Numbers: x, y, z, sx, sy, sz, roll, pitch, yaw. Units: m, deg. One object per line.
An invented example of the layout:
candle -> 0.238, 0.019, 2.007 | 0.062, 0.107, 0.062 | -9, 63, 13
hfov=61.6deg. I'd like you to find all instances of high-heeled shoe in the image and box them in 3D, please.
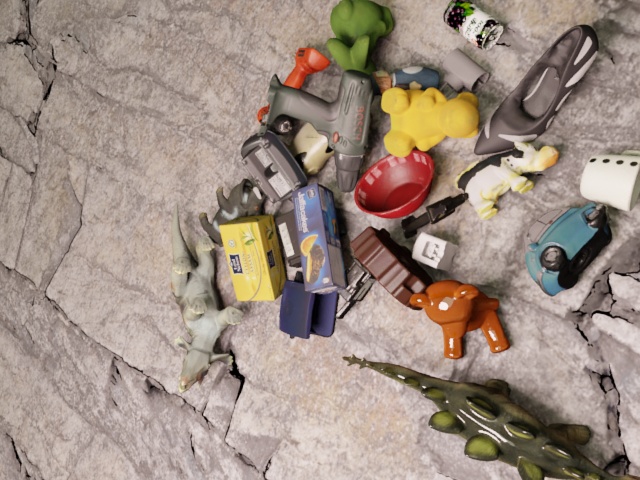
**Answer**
high-heeled shoe -> 0.348, -0.238, 0.886 | 0.249, 0.145, 0.086 | -43, 66, 15

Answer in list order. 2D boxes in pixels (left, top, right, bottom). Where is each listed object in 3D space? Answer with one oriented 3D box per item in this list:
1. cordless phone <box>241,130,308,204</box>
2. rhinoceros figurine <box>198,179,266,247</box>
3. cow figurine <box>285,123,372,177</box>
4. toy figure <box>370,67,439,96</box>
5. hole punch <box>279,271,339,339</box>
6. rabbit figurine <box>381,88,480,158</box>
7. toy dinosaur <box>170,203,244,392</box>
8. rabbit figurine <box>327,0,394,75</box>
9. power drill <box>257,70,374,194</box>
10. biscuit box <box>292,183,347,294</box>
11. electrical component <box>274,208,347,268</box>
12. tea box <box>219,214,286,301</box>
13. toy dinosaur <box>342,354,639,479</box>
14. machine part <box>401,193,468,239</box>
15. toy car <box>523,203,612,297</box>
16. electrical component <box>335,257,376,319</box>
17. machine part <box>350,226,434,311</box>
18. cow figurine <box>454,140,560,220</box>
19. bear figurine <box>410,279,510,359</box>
cordless phone -> -0.106, -0.156, 1.121 | 0.089, 0.184, 0.146 | -37, 109, -2
rhinoceros figurine -> -0.181, -0.066, 1.181 | 0.190, 0.073, 0.112 | -44, 65, 16
cow figurine -> 0.016, -0.209, 1.090 | 0.195, 0.085, 0.127 | -46, 68, 19
toy figure -> 0.147, -0.298, 1.024 | 0.155, 0.064, 0.057 | -1, 90, 2
hole punch -> -0.036, 0.137, 1.075 | 0.116, 0.092, 0.142 | 5, 90, 31
rabbit figurine -> 0.214, -0.208, 0.947 | 0.173, 0.162, 0.121 | 15, 109, 58
toy dinosaur -> -0.273, 0.129, 1.179 | 0.192, 0.131, 0.405 | -55, 44, 44
rabbit figurine -> 0.082, -0.373, 1.053 | 0.121, 0.159, 0.170 | -5, 97, 17
power drill -> -0.007, -0.204, 0.982 | 0.207, 0.086, 0.231 | 15, 120, -2
biscuit box -> -0.002, -0.003, 1.014 | 0.063, 0.059, 0.202 | -18, 70, 27
electrical component -> -0.015, -0.016, 1.098 | 0.134, 0.058, 0.115 | -21, 77, 23
tea box -> -0.136, 0.038, 1.115 | 0.098, 0.068, 0.169 | -6, 106, 27
toy dinosaur -> 0.261, 0.278, 0.841 | 0.472, 0.198, 0.105 | 18, 90, 26
machine part -> 0.198, -0.044, 0.964 | 0.039, 0.084, 0.139 | 56, 146, 0
toy car -> 0.385, 0.002, 0.865 | 0.161, 0.109, 0.103 | -52, 47, 4
electrical component -> 0.061, 0.094, 1.037 | 0.048, 0.074, 0.119 | 44, 107, 25
machine part -> 0.135, 0.048, 0.951 | 0.056, 0.179, 0.179 | -46, 66, 13
cow figurine -> 0.322, -0.120, 0.933 | 0.167, 0.068, 0.098 | -39, 63, 17
bear figurine -> 0.230, 0.130, 0.875 | 0.120, 0.195, 0.132 | -15, 78, 22
